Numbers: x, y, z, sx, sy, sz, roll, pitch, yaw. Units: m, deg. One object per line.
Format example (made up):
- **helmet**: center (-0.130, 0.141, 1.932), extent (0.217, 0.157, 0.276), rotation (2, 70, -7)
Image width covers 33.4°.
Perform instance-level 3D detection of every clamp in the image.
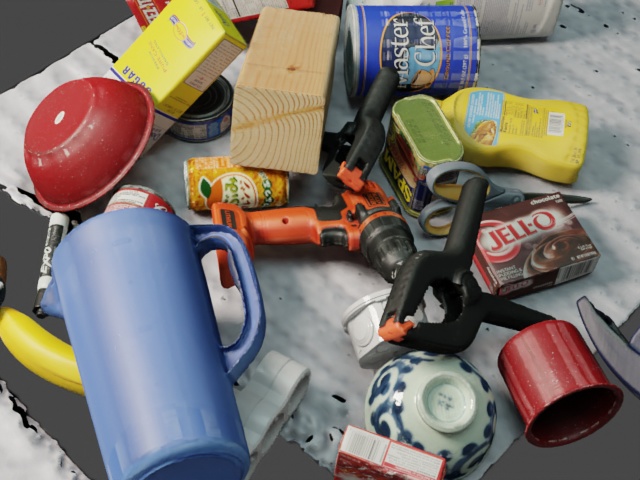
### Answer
- **clamp**: center (0.122, 0.034, 0.959), extent (0.209, 0.036, 0.164), rotation (-18, 83, -43)
- **clamp**: center (0.042, -0.110, 1.084), extent (0.039, 0.120, 0.171), rotation (30, 22, -18)

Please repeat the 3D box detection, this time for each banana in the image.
- **banana**: center (-0.216, 0.111, 0.977), extent (0.198, 0.037, 0.069), rotation (14, 34, 6)

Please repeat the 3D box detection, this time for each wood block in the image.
- **wood block**: center (-0.034, -0.163, 1.127), extent (0.091, 0.090, 0.206), rotation (8, 34, 1)

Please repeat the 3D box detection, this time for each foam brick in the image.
- **foam brick**: center (-0.013, -0.264, 1.267), extent (0.078, 0.053, 0.051), rotation (6, 51, 2)

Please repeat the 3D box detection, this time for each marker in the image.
- **marker**: center (-0.264, 0.025, 1.048), extent (0.020, 0.020, 0.121), rotation (2, 52, -2)

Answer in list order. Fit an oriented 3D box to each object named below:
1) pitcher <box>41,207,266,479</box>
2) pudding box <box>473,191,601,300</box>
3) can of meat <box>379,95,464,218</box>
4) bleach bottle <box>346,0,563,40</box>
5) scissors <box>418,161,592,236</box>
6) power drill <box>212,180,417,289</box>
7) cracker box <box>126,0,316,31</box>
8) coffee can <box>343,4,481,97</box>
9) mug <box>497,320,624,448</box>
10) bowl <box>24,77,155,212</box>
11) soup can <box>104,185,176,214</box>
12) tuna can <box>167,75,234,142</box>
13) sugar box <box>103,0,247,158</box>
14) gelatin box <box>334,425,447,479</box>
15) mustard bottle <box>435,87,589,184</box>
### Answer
- **pitcher**: center (-0.129, 0.096, 0.882), extent (0.144, 0.149, 0.243), rotation (10, 42, -35)
- **pudding box**: center (0.210, 0.006, 1.077), extent (0.113, 0.039, 0.090), rotation (-14, 54, -14)
- **can of meat**: center (0.107, -0.088, 1.116), extent (0.057, 0.084, 0.102), rotation (-14, 55, -16)
- **bleach bottle**: center (0.156, -0.283, 1.259), extent (0.250, 0.103, 0.068), rotation (-5, 47, -8)
- **scissors**: center (0.185, -0.031, 1.109), extent (0.201, 0.096, 0.016), rotation (15, 33, -31)
- **power drill**: center (-0.007, 0.001, 1.024), extent (0.187, 0.057, 0.184), rotation (-6, 24, -8)
- **cracker box**: center (-0.103, -0.322, 1.251), extent (0.214, 0.072, 0.164), rotation (-8, 45, 17)
- **coffee can**: center (0.101, -0.213, 1.201), extent (0.140, 0.103, 0.103), rotation (-1, 52, -4)
- **mug**: center (0.220, 0.128, 0.961), extent (0.117, 0.093, 0.081), rotation (12, 39, -34)
- **bowl**: center (-0.247, -0.110, 1.082), extent (0.162, 0.055, 0.162), rotation (-19, 51, 25)
- **soup can**: center (-0.188, 0.006, 1.037), extent (0.068, 0.068, 0.102), rotation (13, 53, 7)
- **tuna can**: center (-0.136, -0.150, 1.182), extent (0.086, 0.034, 0.086), rotation (2, 52, -2)
- **sugar box**: center (-0.165, -0.180, 1.132), extent (0.176, 0.048, 0.093), rotation (-42, 56, 16)
- **gelatin box**: center (0.058, 0.198, 0.899), extent (0.089, 0.073, 0.030), rotation (18, 54, 10)
- **mustard bottle**: center (0.191, -0.121, 1.163), extent (0.191, 0.058, 0.096), rotation (11, 56, 5)
